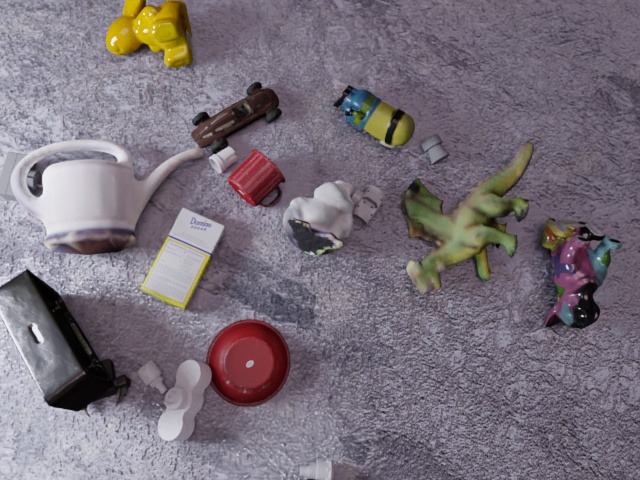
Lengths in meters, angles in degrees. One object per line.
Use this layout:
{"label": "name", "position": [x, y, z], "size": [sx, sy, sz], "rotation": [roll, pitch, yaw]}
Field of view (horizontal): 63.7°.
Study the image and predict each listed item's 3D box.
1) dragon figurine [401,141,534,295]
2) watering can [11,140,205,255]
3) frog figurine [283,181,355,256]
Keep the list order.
{"label": "dragon figurine", "position": [0.297, -0.064, 1.097], "size": [0.243, 0.416, 0.120], "rotation": [20, -18, 3]}
{"label": "watering can", "position": [-0.388, -0.086, 0.977], "size": [0.348, 0.227, 0.103], "rotation": [-4, -12, -19]}
{"label": "frog figurine", "position": [0.003, -0.053, 1.044], "size": [0.137, 0.163, 0.119], "rotation": [15, -41, 7]}
